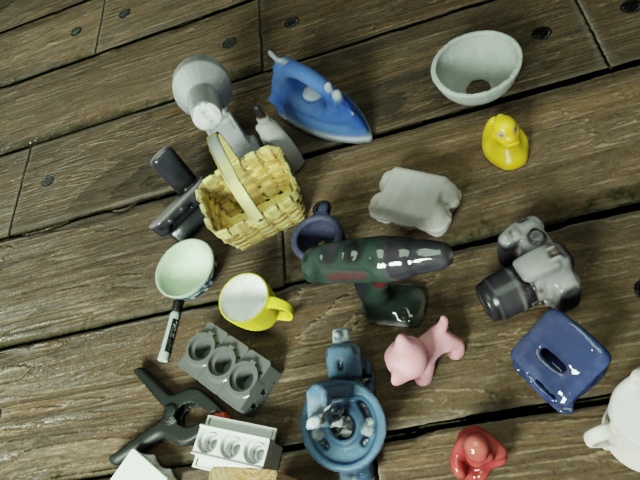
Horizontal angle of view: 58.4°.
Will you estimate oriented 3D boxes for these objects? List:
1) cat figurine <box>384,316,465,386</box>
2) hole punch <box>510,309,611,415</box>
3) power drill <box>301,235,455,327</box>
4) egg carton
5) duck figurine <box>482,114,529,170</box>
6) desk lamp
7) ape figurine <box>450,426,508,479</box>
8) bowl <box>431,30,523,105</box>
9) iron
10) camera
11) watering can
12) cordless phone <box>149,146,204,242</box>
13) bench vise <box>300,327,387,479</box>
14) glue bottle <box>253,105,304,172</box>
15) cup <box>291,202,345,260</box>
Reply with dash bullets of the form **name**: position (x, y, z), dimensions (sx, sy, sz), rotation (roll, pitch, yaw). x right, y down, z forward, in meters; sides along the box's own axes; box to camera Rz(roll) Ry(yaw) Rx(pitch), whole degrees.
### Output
- **cat figurine**: position (0.145, 0.160, 0.836), dimensions (0.128, 0.118, 0.067), rotation (-41, 55, -6)
- **hole punch**: position (0.326, 0.166, 0.781), dimensions (0.101, 0.091, 0.108), rotation (-40, 55, -5)
- **power drill**: position (0.097, 0.058, 0.860), dimensions (0.229, 0.209, 0.075), rotation (0, 61, 21)
- **egg carton**: position (0.164, -0.067, 0.994), dimensions (0.149, 0.070, 0.107), rotation (15, 67, 28)
- **duck figurine**: position (0.319, -0.184, 0.994), dimensions (0.077, 0.086, 0.104), rotation (-22, 55, 8)
- **desk lamp**: position (-0.201, -0.237, 1.146), dimensions (0.118, 0.214, 0.203), rotation (-27, 55, 4)
- **ape figurine**: position (0.207, 0.281, 0.757), dimensions (0.077, 0.092, 0.076), rotation (-8, 58, 17)
- **bowl**: position (0.298, -0.313, 1.086), dimensions (0.167, 0.075, 0.167), rotation (-9, 58, 16)
- **iron**: position (-0.005, -0.293, 1.148), dimensions (0.257, 0.142, 0.119), rotation (34, 77, 33)
- **camera**: position (0.297, 0.049, 0.855), dimensions (0.137, 0.101, 0.143), rotation (-27, 55, 4)
- **watering can**: position (0.398, 0.201, 0.669), dimensions (0.173, 0.194, 0.100), rotation (-40, 55, -5)
- **cordless phone**: position (-0.295, -0.092, 1.112), dimensions (0.093, 0.185, 0.148), rotation (34, 77, 33)
- **bench vise**: position (0.014, 0.217, 0.790), dimensions (0.121, 0.220, 0.207), rotation (-25, 55, 5)
- **glue bottle**: position (-0.091, -0.202, 1.107), dimensions (0.077, 0.173, 0.037), rotation (31, 75, 32)
- **cup**: position (0.009, 0.004, 0.995), dimensions (0.091, 0.095, 0.118), rotation (-1, 61, 20)
